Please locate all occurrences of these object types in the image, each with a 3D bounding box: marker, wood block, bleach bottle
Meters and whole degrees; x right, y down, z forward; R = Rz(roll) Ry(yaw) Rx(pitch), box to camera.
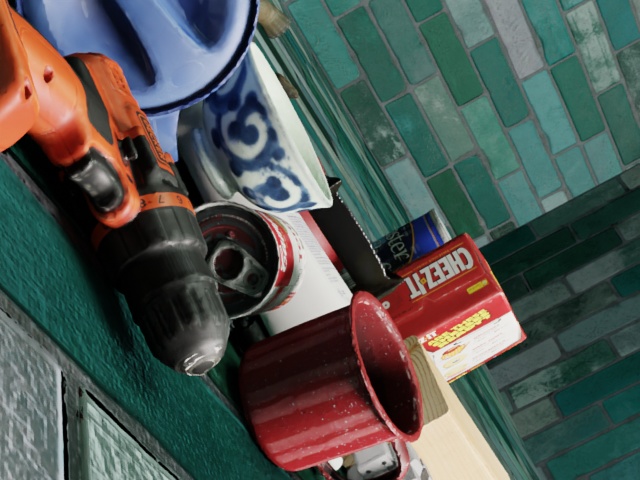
[{"bbox_3d":[-0.022,0.101,0.692,0.121,0.020,0.020,60,8,-14],"label":"marker"},{"bbox_3d":[0.092,0.187,0.870,0.206,0.091,0.090,55,9,-38],"label":"wood block"},{"bbox_3d":[-0.053,-0.028,0.796,0.251,0.068,0.102,60,5,9],"label":"bleach bottle"}]

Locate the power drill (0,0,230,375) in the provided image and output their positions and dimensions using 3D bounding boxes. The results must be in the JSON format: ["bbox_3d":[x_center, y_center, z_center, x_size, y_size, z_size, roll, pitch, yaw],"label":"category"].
[{"bbox_3d":[-0.111,-0.037,0.466,0.184,0.057,0.187,61,4,25],"label":"power drill"}]

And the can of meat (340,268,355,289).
[{"bbox_3d":[0.030,0.053,1.071,0.084,0.057,0.102,62,9,13],"label":"can of meat"}]

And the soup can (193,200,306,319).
[{"bbox_3d":[-0.048,0.013,0.653,0.068,0.068,0.102,62,7,6],"label":"soup can"}]

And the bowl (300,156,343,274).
[{"bbox_3d":[-0.012,-0.024,0.968,0.162,0.055,0.162,-160,-130,-90],"label":"bowl"}]

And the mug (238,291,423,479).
[{"bbox_3d":[0.010,0.098,0.634,0.117,0.082,0.093,64,19,-8],"label":"mug"}]

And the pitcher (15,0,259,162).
[{"bbox_3d":[-0.112,-0.161,0.694,0.145,0.149,0.243,37,12,-17],"label":"pitcher"}]

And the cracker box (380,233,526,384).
[{"bbox_3d":[0.094,0.084,0.980,0.072,0.164,0.213,62,7,22],"label":"cracker box"}]

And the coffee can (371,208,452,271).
[{"bbox_3d":[0.087,0.043,1.165,0.103,0.140,0.103,60,8,-14],"label":"coffee can"}]
